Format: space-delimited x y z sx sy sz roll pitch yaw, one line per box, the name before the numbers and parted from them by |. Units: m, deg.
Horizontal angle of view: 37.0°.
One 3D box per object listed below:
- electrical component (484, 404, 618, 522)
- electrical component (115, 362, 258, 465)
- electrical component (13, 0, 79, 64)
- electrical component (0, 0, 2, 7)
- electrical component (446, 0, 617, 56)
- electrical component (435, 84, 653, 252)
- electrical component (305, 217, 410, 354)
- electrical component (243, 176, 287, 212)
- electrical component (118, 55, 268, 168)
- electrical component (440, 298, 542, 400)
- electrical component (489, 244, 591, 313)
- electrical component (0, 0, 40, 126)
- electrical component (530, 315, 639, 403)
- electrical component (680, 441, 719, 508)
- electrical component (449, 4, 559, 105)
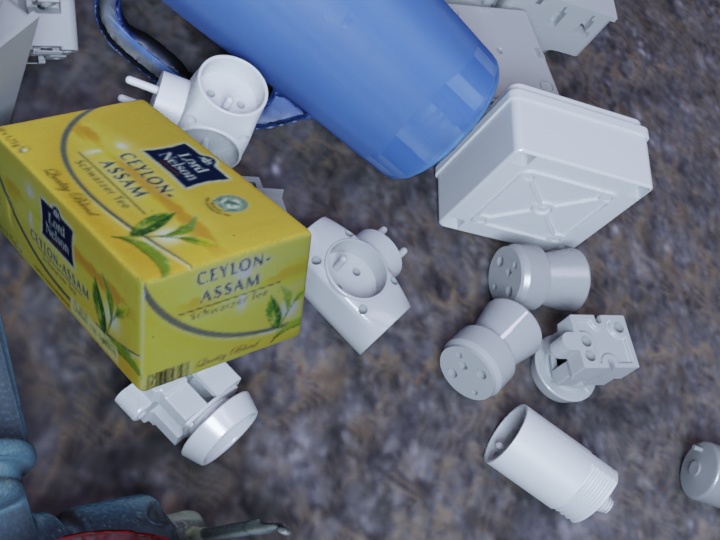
electrical component | 0.122 0.124 0.664 0.081 0.043 0.043 36 52 -6
electrical component | -0.089 0.071 0.582 0.055 0.048 0.066 44 52 11
electrical component | -0.193 -0.157 0.641 0.042 0.081 0.063 -7 95 -29
electrical component | -0.200 -0.105 0.483 0.059 0.053 0.095 16 56 -19
electrical component | 0.103 -0.245 0.856 0.186 0.060 0.105 11 58 -22
electrical component | 0.123 -0.065 0.733 0.109 0.109 0.056 13 60 -21
electrical component | 0.000 0.000 0.670 0.077 0.044 0.079 46 52 3
electrical component | -0.071 -0.013 0.627 0.042 0.064 0.081 -1 63 -43
electrical component | -0.106 -0.095 0.649 0.079 0.077 0.044 19 56 -18
electrical component | 0.083 0.050 0.685 0.045 0.045 0.055 48 52 4
electrical component | 0.122 0.006 0.731 0.055 0.045 0.045 4 61 -25
electrical component | -0.252 -0.065 0.535 0.060 0.105 0.186 38 52 -4
electrical component | 0.144 0.058 0.706 0.066 0.055 0.048 2 62 -27
electrical component | 0.254 0.143 0.725 0.078 0.040 0.040 20 55 -17
electrical component | 0.093 -0.150 0.803 0.100 0.048 0.099 -3 64 -29
